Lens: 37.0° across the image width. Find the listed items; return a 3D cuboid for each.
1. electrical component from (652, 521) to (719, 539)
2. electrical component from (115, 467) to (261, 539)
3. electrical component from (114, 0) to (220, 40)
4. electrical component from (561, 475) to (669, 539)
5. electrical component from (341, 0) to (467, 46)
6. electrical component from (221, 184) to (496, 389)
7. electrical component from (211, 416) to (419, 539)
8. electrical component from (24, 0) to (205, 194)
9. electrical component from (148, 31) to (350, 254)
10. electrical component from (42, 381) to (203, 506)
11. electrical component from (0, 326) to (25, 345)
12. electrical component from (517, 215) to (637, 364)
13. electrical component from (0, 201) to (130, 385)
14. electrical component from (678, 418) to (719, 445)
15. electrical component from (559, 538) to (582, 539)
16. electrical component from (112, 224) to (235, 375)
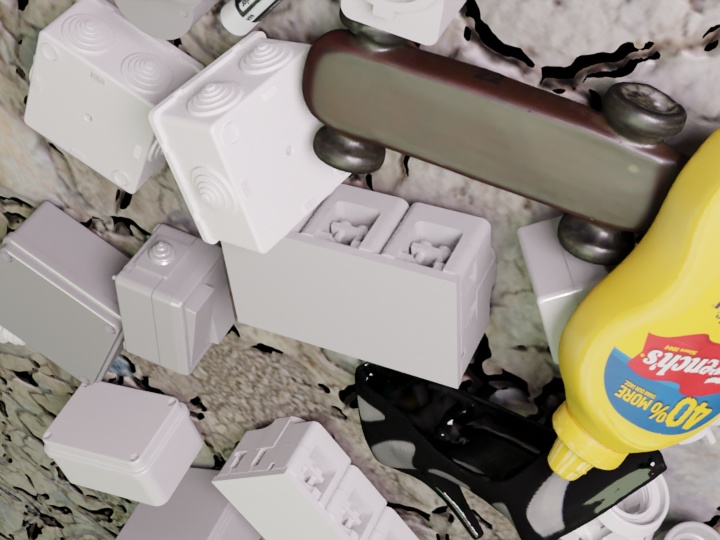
[{"bbox_3d":[0.211,0.191,0.706,0.045,0.045,0.055,28,158,7],"label":"electrical component"},{"bbox_3d":[-0.149,0.232,0.947,0.109,0.108,0.056,-2,132,35],"label":"electrical component"},{"bbox_3d":[-0.082,-0.156,0.529,0.052,0.073,0.138,47,139,-16],"label":"electrical component"},{"bbox_3d":[0.162,0.150,0.695,0.078,0.058,0.057,33,144,0],"label":"electrical component"},{"bbox_3d":[0.024,-0.152,0.477,0.050,0.055,0.089,22,140,13],"label":"electrical component"},{"bbox_3d":[0.000,0.000,0.645,0.150,0.061,0.089,15,138,20],"label":"electrical component"},{"bbox_3d":[-0.031,0.192,0.863,0.089,0.061,0.150,-16,121,43],"label":"electrical component"},{"bbox_3d":[-0.151,-0.104,0.649,0.100,0.048,0.099,34,141,0],"label":"electrical component"},{"bbox_3d":[-0.054,-0.068,0.584,0.048,0.099,0.099,17,140,38],"label":"electrical component"},{"bbox_3d":[-0.202,0.145,0.916,0.113,0.078,0.057,7,137,28],"label":"electrical component"},{"bbox_3d":[-0.303,0.042,0.908,0.078,0.040,0.040,25,140,9],"label":"electrical component"},{"bbox_3d":[0.129,0.003,0.566,0.077,0.065,0.047,-16,126,9],"label":"electrical component"},{"bbox_3d":[-0.221,0.020,0.817,0.109,0.056,0.108,35,141,-3],"label":"electrical component"},{"bbox_3d":[0.179,0.073,0.612,0.083,0.047,0.075,-9,125,39],"label":"electrical component"},{"bbox_3d":[0.159,0.215,0.758,0.081,0.063,0.042,-8,127,39],"label":"electrical component"},{"bbox_3d":[-0.126,0.018,0.748,0.061,0.061,0.096,21,139,14],"label":"electrical component"}]
